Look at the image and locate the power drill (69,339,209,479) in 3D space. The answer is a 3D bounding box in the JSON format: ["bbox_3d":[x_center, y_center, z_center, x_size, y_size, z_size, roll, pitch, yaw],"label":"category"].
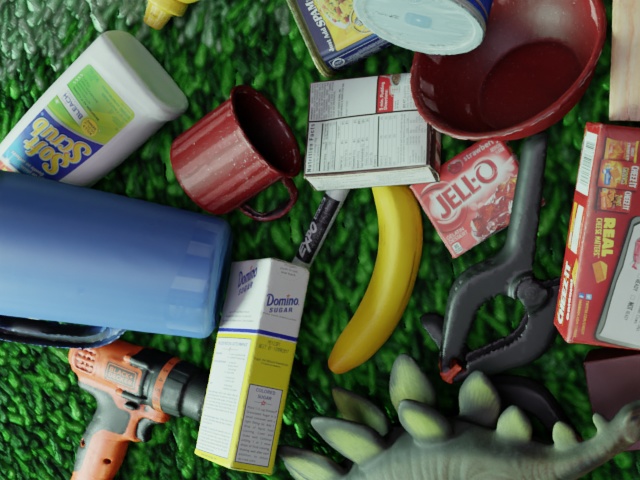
[{"bbox_3d":[-0.168,0.195,1.010,0.185,0.057,0.188,19,99,20],"label":"power drill"}]

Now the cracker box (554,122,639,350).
[{"bbox_3d":[0.294,0.004,0.793,0.213,0.072,0.164,6,100,2],"label":"cracker box"}]

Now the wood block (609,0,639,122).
[{"bbox_3d":[0.265,-0.192,0.795,0.090,0.090,0.206,2,97,18],"label":"wood block"}]

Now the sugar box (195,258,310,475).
[{"bbox_3d":[-0.059,0.106,0.917,0.048,0.093,0.176,17,80,-24],"label":"sugar box"}]

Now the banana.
[{"bbox_3d":[0.052,0.027,0.926,0.070,0.037,0.198,14,100,36],"label":"banana"}]

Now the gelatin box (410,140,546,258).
[{"bbox_3d":[0.131,-0.038,0.891,0.089,0.030,0.073,-32,85,19],"label":"gelatin box"}]

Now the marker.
[{"bbox_3d":[-0.006,0.001,0.949,0.020,0.020,0.121,30,105,14],"label":"marker"}]

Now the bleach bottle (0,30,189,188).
[{"bbox_3d":[-0.242,-0.078,1.002,0.251,0.068,0.102,-41,87,22],"label":"bleach bottle"}]

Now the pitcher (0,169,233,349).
[{"bbox_3d":[-0.206,0.024,0.947,0.243,0.149,0.145,10,78,0],"label":"pitcher"}]

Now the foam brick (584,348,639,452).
[{"bbox_3d":[0.246,0.126,0.859,0.053,0.051,0.078,-9,93,21],"label":"foam brick"}]

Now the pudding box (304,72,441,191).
[{"bbox_3d":[0.045,-0.091,0.896,0.114,0.039,0.090,-3,72,21],"label":"pudding box"}]

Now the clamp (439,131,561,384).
[{"bbox_3d":[0.164,0.028,0.858,0.210,0.036,0.164,-41,95,11],"label":"clamp"}]

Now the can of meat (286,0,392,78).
[{"bbox_3d":[0.023,-0.201,0.897,0.084,0.057,0.102,-24,89,18],"label":"can of meat"}]

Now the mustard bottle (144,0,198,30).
[{"bbox_3d":[-0.103,-0.271,0.931,0.096,0.058,0.192,34,106,10],"label":"mustard bottle"}]

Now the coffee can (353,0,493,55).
[{"bbox_3d":[0.093,-0.228,0.819,0.103,0.102,0.140,13,76,17],"label":"coffee can"}]

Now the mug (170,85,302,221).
[{"bbox_3d":[-0.068,-0.066,0.933,0.082,0.093,0.117,-32,109,24],"label":"mug"}]

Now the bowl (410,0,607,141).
[{"bbox_3d":[0.154,-0.135,0.836,0.162,0.055,0.162,-18,55,27],"label":"bowl"}]

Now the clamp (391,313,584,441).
[{"bbox_3d":[0.136,0.152,0.909,0.172,0.039,0.120,32,112,20],"label":"clamp"}]
